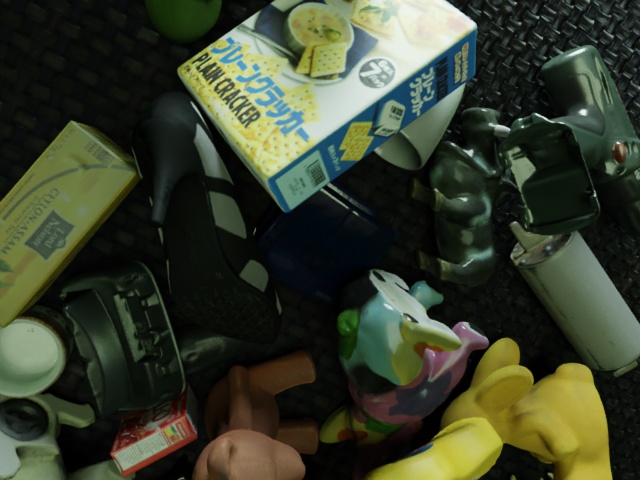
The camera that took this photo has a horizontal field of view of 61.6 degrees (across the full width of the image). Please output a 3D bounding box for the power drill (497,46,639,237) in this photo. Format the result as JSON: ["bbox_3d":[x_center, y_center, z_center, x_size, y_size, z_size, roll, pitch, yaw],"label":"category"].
[{"bbox_3d":[0.276,-0.076,0.549,0.207,0.086,0.232,-28,99,-36],"label":"power drill"}]

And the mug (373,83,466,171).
[{"bbox_3d":[0.088,-0.143,0.541,0.109,0.081,0.107,40,78,-5],"label":"mug"}]

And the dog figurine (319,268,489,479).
[{"bbox_3d":[0.056,0.149,0.537,0.191,0.109,0.219,15,111,-45],"label":"dog figurine"}]

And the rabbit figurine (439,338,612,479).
[{"bbox_3d":[0.219,0.201,0.599,0.173,0.122,0.162,-7,108,8],"label":"rabbit figurine"}]

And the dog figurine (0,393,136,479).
[{"bbox_3d":[-0.297,0.253,0.509,0.172,0.121,0.190,46,106,18],"label":"dog figurine"}]

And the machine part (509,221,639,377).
[{"bbox_3d":[0.295,0.064,0.611,0.079,0.079,0.243,-41,103,-4],"label":"machine part"}]

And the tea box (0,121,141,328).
[{"bbox_3d":[-0.236,-0.018,0.474,0.068,0.098,0.169,39,90,-14],"label":"tea box"}]

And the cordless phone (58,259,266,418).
[{"bbox_3d":[-0.144,0.079,0.528,0.184,0.089,0.146,-18,101,-21],"label":"cordless phone"}]

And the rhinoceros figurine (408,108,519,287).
[{"bbox_3d":[0.157,-0.042,0.568,0.112,0.073,0.190,-2,99,-11],"label":"rhinoceros figurine"}]

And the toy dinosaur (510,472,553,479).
[{"bbox_3d":[0.171,0.445,0.626,0.405,0.131,0.192,-38,91,0],"label":"toy dinosaur"}]

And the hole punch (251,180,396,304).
[{"bbox_3d":[-0.001,-0.002,0.534,0.142,0.092,0.115,32,94,-18],"label":"hole punch"}]

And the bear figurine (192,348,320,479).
[{"bbox_3d":[-0.051,0.186,0.493,0.132,0.196,0.120,-5,97,-12],"label":"bear figurine"}]

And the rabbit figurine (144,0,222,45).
[{"bbox_3d":[-0.101,-0.251,0.455,0.121,0.159,0.170,3,113,-22],"label":"rabbit figurine"}]

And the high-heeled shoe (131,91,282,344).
[{"bbox_3d":[-0.094,-0.012,0.497,0.086,0.145,0.248,-12,140,11],"label":"high-heeled shoe"}]

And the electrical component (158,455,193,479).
[{"bbox_3d":[-0.142,0.298,0.567,0.075,0.048,0.119,-29,102,-6],"label":"electrical component"}]
